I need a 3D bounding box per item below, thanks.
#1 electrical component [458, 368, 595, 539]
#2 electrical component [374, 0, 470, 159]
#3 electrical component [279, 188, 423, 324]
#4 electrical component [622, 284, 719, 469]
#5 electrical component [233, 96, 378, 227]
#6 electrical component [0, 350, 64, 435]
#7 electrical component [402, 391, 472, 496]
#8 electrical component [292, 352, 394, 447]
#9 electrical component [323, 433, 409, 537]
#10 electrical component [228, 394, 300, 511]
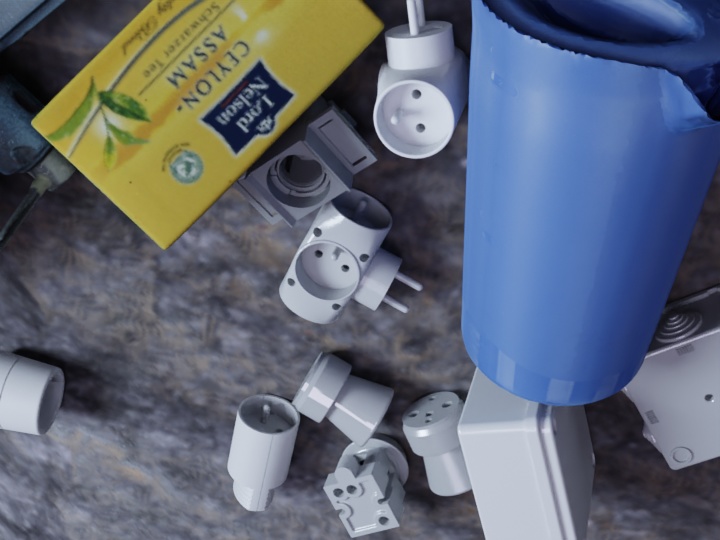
[{"bbox_3d":[0.106,0.110,0.665,0.056,0.108,0.108,-7,115,20],"label":"electrical component"},{"bbox_3d":[0.034,-0.111,0.587,0.044,0.077,0.079,-1,116,15],"label":"electrical component"},{"bbox_3d":[0.000,0.000,0.671,0.079,0.044,0.077,29,120,-2],"label":"electrical component"},{"bbox_3d":[0.210,0.065,0.650,0.100,0.048,0.099,-24,109,24],"label":"electrical component"},{"bbox_3d":[-0.033,-0.067,0.633,0.081,0.063,0.042,-29,120,25],"label":"electrical component"},{"bbox_3d":[-0.245,0.089,0.774,0.047,0.055,0.055,13,119,3],"label":"electrical component"},{"bbox_3d":[0.057,0.115,0.716,0.045,0.045,0.055,-17,111,21],"label":"electrical component"},{"bbox_3d":[-0.012,0.086,0.718,0.055,0.045,0.045,30,120,-2],"label":"electrical component"},{"bbox_3d":[0.007,0.145,0.738,0.048,0.055,0.066,-19,110,22],"label":"electrical component"},{"bbox_3d":[-0.071,0.133,0.758,0.043,0.043,0.081,17,120,5],"label":"electrical component"}]
